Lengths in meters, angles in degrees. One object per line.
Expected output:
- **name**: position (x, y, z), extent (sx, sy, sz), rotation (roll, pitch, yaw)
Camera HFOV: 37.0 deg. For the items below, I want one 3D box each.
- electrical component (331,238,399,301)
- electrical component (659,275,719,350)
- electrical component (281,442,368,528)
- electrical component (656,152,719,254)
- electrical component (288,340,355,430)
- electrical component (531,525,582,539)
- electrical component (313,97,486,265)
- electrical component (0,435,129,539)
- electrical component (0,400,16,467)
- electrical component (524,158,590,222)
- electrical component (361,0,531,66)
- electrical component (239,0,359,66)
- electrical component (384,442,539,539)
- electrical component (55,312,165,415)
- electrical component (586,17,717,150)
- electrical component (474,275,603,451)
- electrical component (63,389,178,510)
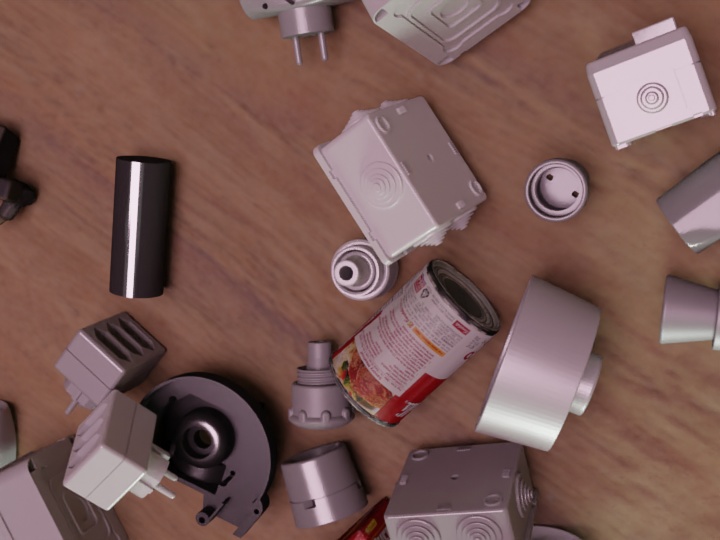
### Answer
- **electrical component**: position (0.000, 0.000, 0.739), extent (0.043, 0.062, 0.043), rotation (1, 94, 17)
- **electrical component**: position (0.221, 0.028, 0.683), extent (0.055, 0.045, 0.045), rotation (7, 102, 16)
- **electrical component**: position (-0.027, 0.155, 0.782), extent (0.055, 0.055, 0.047), rotation (-18, 90, 20)
- **electrical component**: position (0.239, -0.036, 0.665), extent (0.077, 0.044, 0.079), rotation (-38, 87, 20)
- **electrical component**: position (-0.028, 0.082, 0.775), extent (0.048, 0.048, 0.062), rotation (0, 93, 18)
- **electrical component**: position (0.109, 0.210, 0.725), extent (0.099, 0.099, 0.064), rotation (-20, 99, 20)
- **electrical component**: position (0.029, -0.062, 0.701), extent (0.048, 0.100, 0.099), rotation (-33, 89, 33)
- **electrical component**: position (-0.241, 0.198, 0.847), extent (0.057, 0.078, 0.113), rotation (-26, 91, 17)
- **electrical component**: position (-0.327, 0.145, 0.883), extent (0.079, 0.043, 0.077), rotation (8, 102, 17)
- **electrical component**: position (0.130, -0.053, 0.697), extent (0.040, 0.046, 0.040), rotation (3, 101, 17)
- **electrical component**: position (0.046, -0.182, 0.663), extent (0.078, 0.113, 0.057), rotation (-34, 70, 21)
- **electrical component**: position (-0.038, -0.180, 0.730), extent (0.077, 0.043, 0.079), rotation (-6, 98, 19)
- **electrical component**: position (0.069, 0.159, 0.729), extent (0.100, 0.099, 0.048), rotation (-8, 110, 19)
- **electrical component**: position (-0.199, 0.080, 0.817), extent (0.047, 0.066, 0.076), rotation (41, 109, 7)
- **electrical component**: position (0.174, -0.112, 0.645), extent (0.062, 0.096, 0.061), rotation (-19, 92, 20)
- **electrical component**: position (0.121, 0.064, 0.692), extent (0.060, 0.108, 0.108), rotation (20, 105, 7)
- **electrical component**: position (-0.162, 0.137, 0.769), extent (0.077, 0.065, 0.047), rotation (37, 111, -22)
